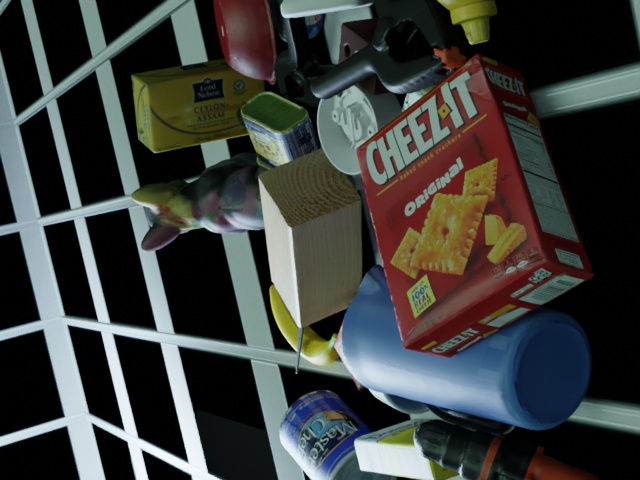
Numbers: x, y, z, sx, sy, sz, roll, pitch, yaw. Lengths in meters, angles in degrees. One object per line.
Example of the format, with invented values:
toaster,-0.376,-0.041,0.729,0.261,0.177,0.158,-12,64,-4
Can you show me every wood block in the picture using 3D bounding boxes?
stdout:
wood block,-0.008,0.001,1.266,0.090,0.090,0.206,58,164,33

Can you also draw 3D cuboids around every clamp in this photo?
clamp,0.065,-0.186,1.026,0.210,0.036,0.165,45,118,50
clamp,-0.019,-0.210,1.254,0.120,0.039,0.172,54,154,-5

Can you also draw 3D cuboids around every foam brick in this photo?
foam brick,0.060,-0.194,1.118,0.078,0.051,0.053,46,142,47

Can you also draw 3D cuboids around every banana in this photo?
banana,-0.020,0.125,1.479,0.198,0.037,0.070,33,115,54

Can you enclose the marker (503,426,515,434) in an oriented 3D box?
marker,0.164,0.160,1.132,0.121,0.020,0.020,48,144,44

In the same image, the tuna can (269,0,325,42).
tuna can,-0.028,-0.281,1.274,0.086,0.033,0.086,41,139,50

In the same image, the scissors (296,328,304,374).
scissors,-0.028,0.072,1.443,0.096,0.016,0.202,-127,44,-53

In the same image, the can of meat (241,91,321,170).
can of meat,-0.046,-0.128,1.321,0.102,0.057,0.084,31,153,42

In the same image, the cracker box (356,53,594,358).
cracker box,0.125,-0.028,0.931,0.164,0.072,0.214,-36,54,36

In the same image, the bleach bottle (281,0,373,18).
bleach bottle,-0.007,-0.366,1.119,0.103,0.068,0.251,-5,101,21

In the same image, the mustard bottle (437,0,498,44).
mustard bottle,0.122,-0.269,0.943,0.096,0.058,0.191,180,76,-70

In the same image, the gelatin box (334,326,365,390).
gelatin box,0.052,0.134,1.335,0.073,0.030,0.089,60,150,30

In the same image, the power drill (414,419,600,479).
power drill,0.173,0.267,1.047,0.185,0.057,0.188,19,133,20

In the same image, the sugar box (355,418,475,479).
sugar box,0.117,0.229,1.181,0.176,0.093,0.048,-12,90,64

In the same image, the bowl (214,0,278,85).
bowl,-0.098,-0.272,1.353,0.162,0.055,0.162,167,90,-80

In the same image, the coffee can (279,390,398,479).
coffee can,0.023,0.274,1.386,0.140,0.102,0.103,39,137,52

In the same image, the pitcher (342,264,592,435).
pitcher,0.144,0.114,1.032,0.243,0.149,0.145,9,84,57
